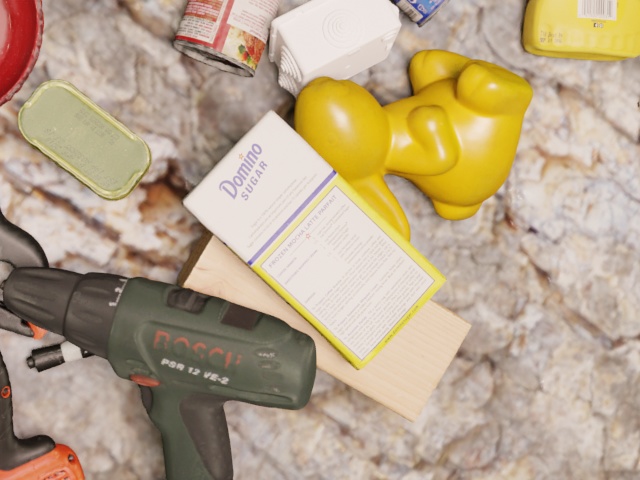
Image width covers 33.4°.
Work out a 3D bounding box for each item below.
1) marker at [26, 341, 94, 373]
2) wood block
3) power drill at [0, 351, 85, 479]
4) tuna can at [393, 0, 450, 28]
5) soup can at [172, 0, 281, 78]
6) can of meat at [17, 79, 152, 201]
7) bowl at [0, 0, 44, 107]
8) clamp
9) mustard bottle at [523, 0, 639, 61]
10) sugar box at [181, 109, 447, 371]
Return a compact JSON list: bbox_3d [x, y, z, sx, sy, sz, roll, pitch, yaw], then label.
[{"bbox_3d":[-0.171,0.080,0.843,0.121,0.020,0.020,-16,96,-9],"label":"marker"},{"bbox_3d":[0.000,0.048,0.836,0.206,0.090,0.091,31,88,-10],"label":"wood block"},{"bbox_3d":[-0.278,0.142,0.770,0.184,0.057,0.187,-22,109,-29],"label":"power drill"},{"bbox_3d":[0.096,-0.210,0.838,0.033,0.086,0.086,42,86,-8],"label":"tuna can"},{"bbox_3d":[-0.065,-0.185,0.820,0.068,0.068,0.102,20,89,-11],"label":"soup can"},{"bbox_3d":[-0.175,-0.074,0.800,0.102,0.084,0.057,37,86,-10],"label":"can of meat"},{"bbox_3d":[-0.273,-0.156,0.765,0.161,0.055,0.162,-8,109,-26],"label":"bowl"},{"bbox_3d":[-0.256,-0.002,0.813,0.120,0.039,0.171,-43,105,3],"label":"clamp"},{"bbox_3d":[0.220,-0.246,0.871,0.096,0.058,0.191,3,93,-8],"label":"mustard bottle"},{"bbox_3d":[-0.005,0.001,0.764,0.176,0.048,0.093,44,84,-5],"label":"sugar box"}]
